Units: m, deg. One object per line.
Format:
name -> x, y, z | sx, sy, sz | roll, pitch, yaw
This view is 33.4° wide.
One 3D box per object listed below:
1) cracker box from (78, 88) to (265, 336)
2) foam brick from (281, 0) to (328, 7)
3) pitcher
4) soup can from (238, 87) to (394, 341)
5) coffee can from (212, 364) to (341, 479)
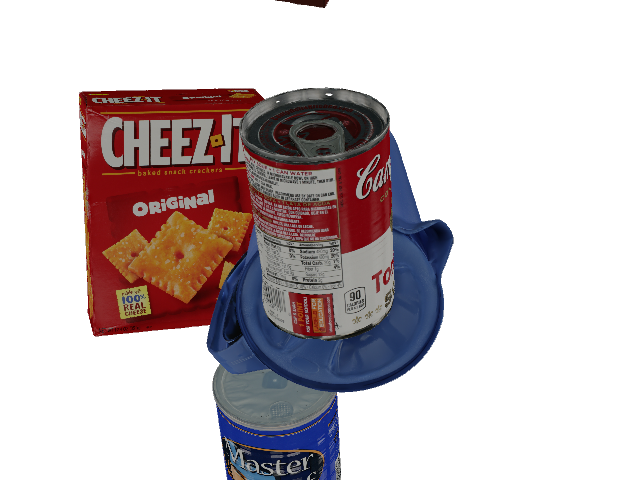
cracker box -> -0.132, -0.026, 0.974 | 0.164, 0.214, 0.072 | -4, 20, -17
foam brick -> -0.015, -0.227, 0.820 | 0.053, 0.051, 0.078 | 11, -35, 13
pitcher -> 0.003, -0.005, 0.783 | 0.149, 0.145, 0.243 | 8, 27, -4
soup can -> 0.000, -0.011, 0.505 | 0.068, 0.102, 0.068 | -3, 33, 2
coffee can -> -0.034, 0.168, 0.909 | 0.103, 0.140, 0.103 | -2, 37, 1
